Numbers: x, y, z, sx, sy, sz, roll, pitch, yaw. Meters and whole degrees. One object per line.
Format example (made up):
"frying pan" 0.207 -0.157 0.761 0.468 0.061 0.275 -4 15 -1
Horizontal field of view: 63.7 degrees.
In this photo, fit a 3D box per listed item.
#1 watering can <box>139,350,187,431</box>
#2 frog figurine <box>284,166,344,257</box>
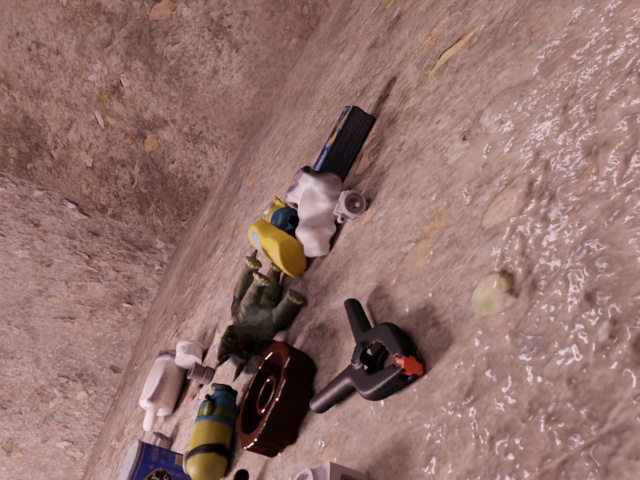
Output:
"watering can" -0.448 0.418 1.472 0.340 0.104 0.230 121 165 -55
"frog figurine" 0.003 -0.051 1.010 0.135 0.123 0.162 -38 66 36
